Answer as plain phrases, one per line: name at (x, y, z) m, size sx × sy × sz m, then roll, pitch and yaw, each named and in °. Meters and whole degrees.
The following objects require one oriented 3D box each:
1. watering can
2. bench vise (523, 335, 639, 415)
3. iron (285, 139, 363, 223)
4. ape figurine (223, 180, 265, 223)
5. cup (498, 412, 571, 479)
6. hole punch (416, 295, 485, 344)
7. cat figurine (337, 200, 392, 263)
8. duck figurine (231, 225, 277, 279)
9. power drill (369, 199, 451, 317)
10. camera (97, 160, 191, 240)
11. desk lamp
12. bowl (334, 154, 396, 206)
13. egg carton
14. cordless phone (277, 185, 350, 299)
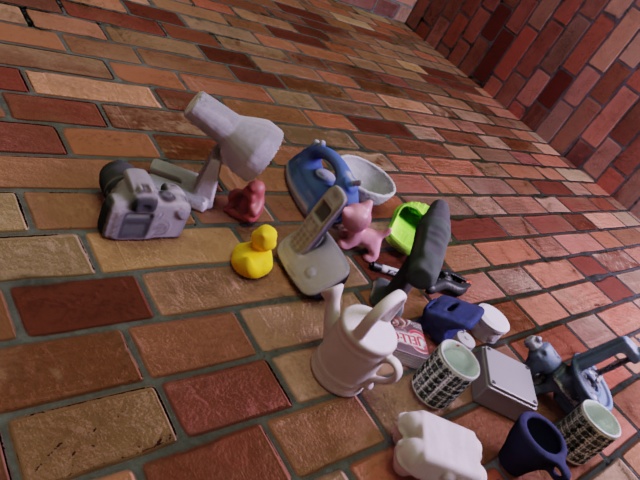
watering can at (0.064, 0.144, 0.895) m, size 0.173 × 0.194 × 0.101 m, roll 33°, pitch 32°, yaw 3°
bench vise at (0.503, 0.248, 1.099) m, size 0.207 × 0.219 × 0.121 m, roll 27°, pitch 32°, yaw -6°
iron at (0.007, -0.148, 1.299) m, size 0.119 × 0.141 × 0.257 m, roll 0°, pitch 43°, yaw -40°
ape figurine at (-0.138, -0.080, 1.129) m, size 0.076 × 0.092 × 0.077 m, roll 3°, pitch 41°, yaw -37°
cup at (0.347, 0.356, 0.937) m, size 0.092 × 0.095 × 0.117 m, roll 4°, pitch 41°, yaw -36°
hole punch at (0.260, 0.154, 1.145) m, size 0.101 × 0.091 × 0.109 m, roll 41°, pitch 33°, yaw 15°
cat figurine at (0.092, -0.030, 1.230) m, size 0.128 × 0.117 × 0.067 m, roll 26°, pitch 32°, yaw -9°
duck figurine at (-0.110, 0.013, 1.030) m, size 0.077 × 0.086 × 0.105 m, roll 33°, pitch 32°, yaw 2°
power drill at (0.182, 0.044, 1.119) m, size 0.075 × 0.208 × 0.230 m, roll 28°, pitch 32°, yaw -4°
camera at (-0.308, -0.080, 0.976) m, size 0.144 × 0.100 × 0.136 m, roll -2°, pitch 45°, yaw -42°
desk lamp at (-0.198, -0.160, 1.074) m, size 0.204 × 0.213 × 0.118 m, roll 20°, pitch 34°, yaw -18°
bowl at (0.100, -0.135, 1.422) m, size 0.168 × 0.074 × 0.167 m, roll 22°, pitch 33°, yaw -15°
egg carton at (0.178, 0.324, 0.862) m, size 0.150 × 0.069 × 0.107 m, roll 25°, pitch 32°, yaw -11°
cordless phone at (0.010, 0.004, 1.050) m, size 0.094 × 0.185 × 0.147 m, roll -3°, pitch 45°, yaw -42°
